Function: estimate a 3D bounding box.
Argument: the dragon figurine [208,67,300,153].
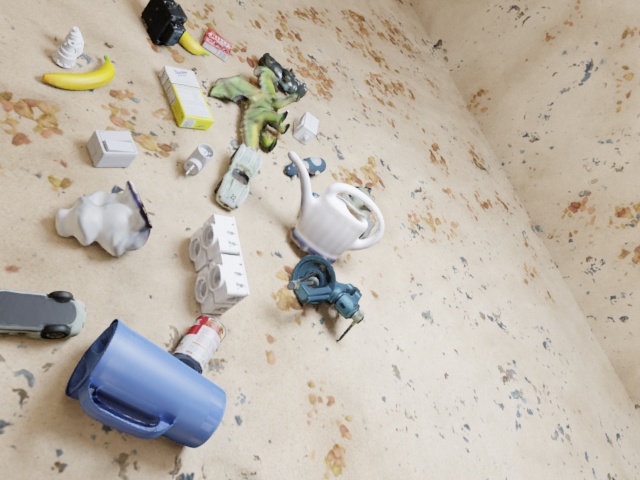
[{"bbox_3d":[-0.212,-0.378,1.494,0.243,0.119,0.419,31,52,2],"label":"dragon figurine"}]

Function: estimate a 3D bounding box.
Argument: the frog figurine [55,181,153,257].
[{"bbox_3d":[-0.414,-0.030,0.994,0.160,0.121,0.138,-24,86,-16],"label":"frog figurine"}]

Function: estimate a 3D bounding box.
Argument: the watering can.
[{"bbox_3d":[0.004,-0.068,1.345,0.345,0.222,0.106,34,21,-20],"label":"watering can"}]
